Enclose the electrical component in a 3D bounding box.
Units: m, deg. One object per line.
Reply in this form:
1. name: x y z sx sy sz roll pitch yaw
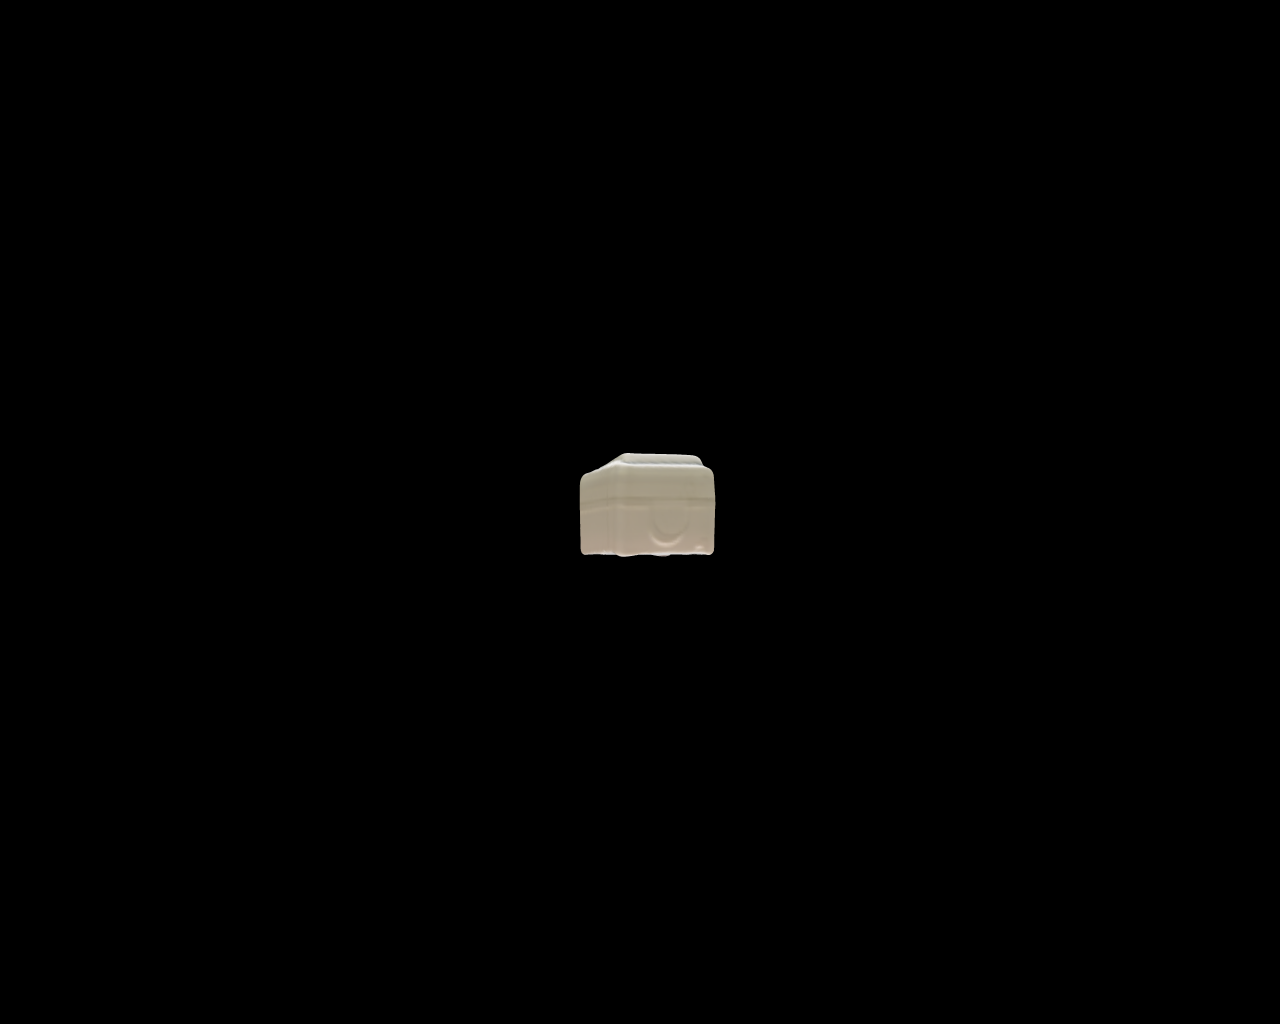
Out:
1. electrical component: 0.001 -0.003 0.650 0.062 0.061 0.096 1 -2 -19
